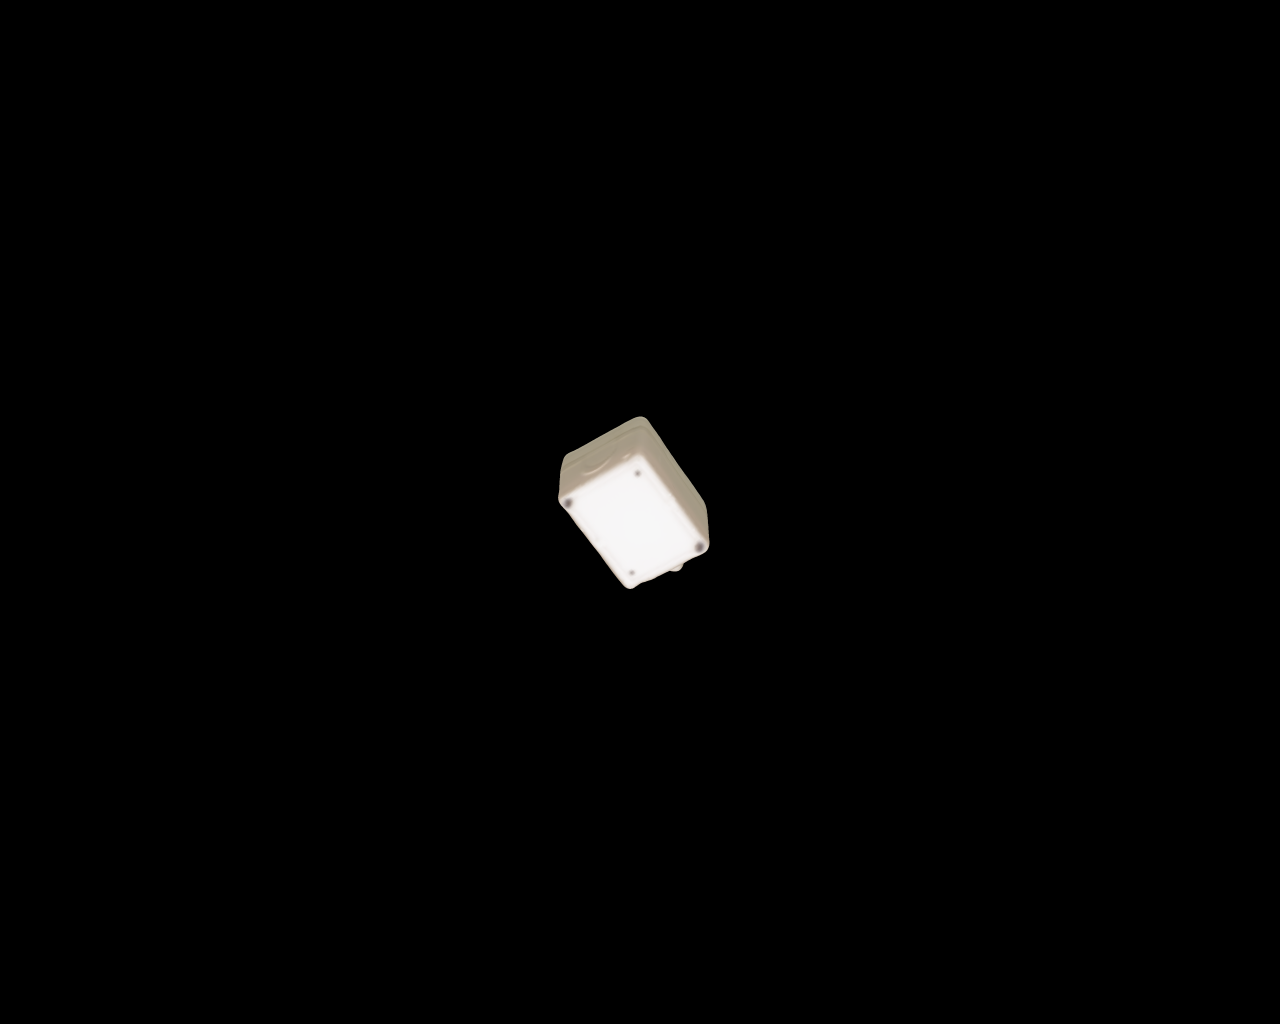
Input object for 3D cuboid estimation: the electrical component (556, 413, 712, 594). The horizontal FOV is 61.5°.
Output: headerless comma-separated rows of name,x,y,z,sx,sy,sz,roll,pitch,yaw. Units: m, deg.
electrical component,0.001,-0.003,0.650,0.061,0.096,0.061,-28,28,16
